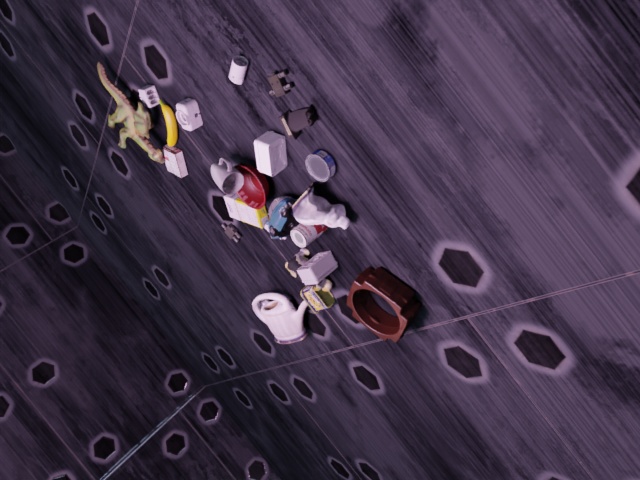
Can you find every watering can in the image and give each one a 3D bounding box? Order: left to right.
[{"bbox_3d":[-0.116,0.296,1.970,0.346,0.106,0.221,-7,118,40],"label":"watering can"}]

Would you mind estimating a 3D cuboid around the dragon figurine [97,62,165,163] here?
[{"bbox_3d":[-0.684,-0.463,1.895,0.243,0.124,0.403,6,125,42],"label":"dragon figurine"}]

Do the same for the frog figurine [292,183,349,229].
[{"bbox_3d":[0.005,-0.075,1.481,0.159,0.123,0.137,42,179,-4],"label":"frog figurine"}]
